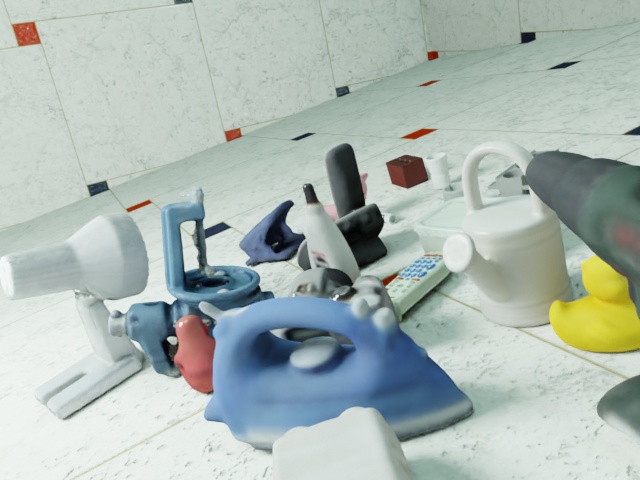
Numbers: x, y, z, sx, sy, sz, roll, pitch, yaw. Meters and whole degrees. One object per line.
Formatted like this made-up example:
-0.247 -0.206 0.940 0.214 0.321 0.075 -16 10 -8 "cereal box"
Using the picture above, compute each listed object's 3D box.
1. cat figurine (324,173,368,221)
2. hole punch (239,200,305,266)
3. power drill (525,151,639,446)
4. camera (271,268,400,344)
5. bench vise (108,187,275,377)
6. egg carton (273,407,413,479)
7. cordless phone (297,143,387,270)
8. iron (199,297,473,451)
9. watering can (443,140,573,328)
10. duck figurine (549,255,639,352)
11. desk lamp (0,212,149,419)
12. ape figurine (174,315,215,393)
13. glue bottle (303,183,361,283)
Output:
0.037 -0.072 1.042 0.128 0.118 0.067 -18 20 1 "cat figurine"
-0.094 -0.015 1.043 0.100 0.091 0.109 -8 22 27 "hole punch"
0.236 0.047 0.405 0.076 0.209 0.229 -22 20 -11 "power drill"
0.018 0.075 0.685 0.143 0.101 0.137 -13 20 14 "camera"
-0.173 0.056 0.729 0.208 0.220 0.121 -27 22 -24 "bench vise"
0.018 0.190 0.422 0.107 0.069 0.150 -19 19 -1 "egg carton"
0.018 -0.045 0.883 0.148 0.185 0.093 -29 22 -28 "cordless phone"
0.003 0.109 0.546 0.257 0.142 0.119 -9 21 24 "iron"
0.201 -0.009 0.610 0.100 0.194 0.173 -5 23 32 "watering can"
0.270 0.053 0.544 0.104 0.086 0.077 -11 21 19 "duck figurine"
-0.317 0.089 0.776 0.117 0.214 0.204 4 29 47 "desk lamp"
-0.144 0.131 0.692 0.077 0.092 0.076 -13 20 14 "ape figurine"
0.007 0.003 0.782 0.037 0.173 0.077 -31 23 -32 "glue bottle"
